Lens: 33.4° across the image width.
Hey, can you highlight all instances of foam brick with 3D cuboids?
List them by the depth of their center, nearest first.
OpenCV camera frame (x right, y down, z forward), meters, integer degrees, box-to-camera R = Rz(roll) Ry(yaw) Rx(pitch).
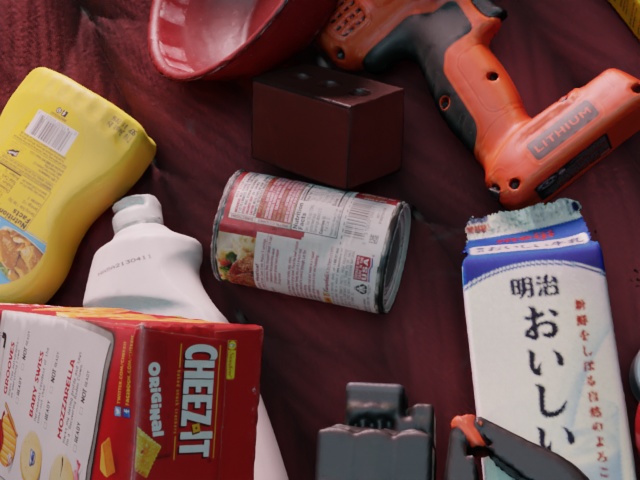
[{"bbox_3d":[0.004,-0.068,0.628,0.078,0.052,0.051,21,119,35],"label":"foam brick"}]

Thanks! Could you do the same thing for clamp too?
[{"bbox_3d":[0.115,0.154,0.485,0.120,0.039,0.171,-16,67,-4],"label":"clamp"}]

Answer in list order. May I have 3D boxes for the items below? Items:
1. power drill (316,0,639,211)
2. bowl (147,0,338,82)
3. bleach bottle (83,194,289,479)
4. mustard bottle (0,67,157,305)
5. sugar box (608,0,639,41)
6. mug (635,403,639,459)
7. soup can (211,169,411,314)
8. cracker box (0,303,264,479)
[{"bbox_3d":[0.111,-0.125,0.632,0.184,0.057,0.188,-41,68,12],"label":"power drill"},{"bbox_3d":[-0.036,-0.158,0.661,0.162,0.055,0.162,-27,49,36],"label":"bowl"},{"bbox_3d":[-0.076,0.088,0.610,0.102,0.068,0.251,-17,68,5],"label":"bleach bottle"},{"bbox_3d":[-0.192,-0.008,0.662,0.096,0.058,0.191,31,80,17],"label":"mustard bottle"},{"bbox_3d":[0.204,-0.196,0.658,0.093,0.048,0.176,-29,67,0],"label":"sugar box"},{"bbox_3d":[0.193,0.105,0.491,0.093,0.081,0.117,11,88,1],"label":"mug"},{"bbox_3d":[-0.004,0.001,0.620,0.102,0.068,0.068,11,75,13],"label":"soup can"},{"bbox_3d":[-0.116,0.116,0.527,0.214,0.071,0.164,-1,85,53],"label":"cracker box"}]
